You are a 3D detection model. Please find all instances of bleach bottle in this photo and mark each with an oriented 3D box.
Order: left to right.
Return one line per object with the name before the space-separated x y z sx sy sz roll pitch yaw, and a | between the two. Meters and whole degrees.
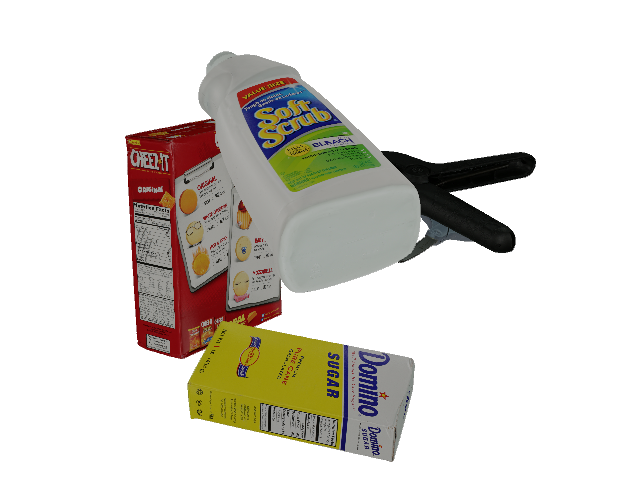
bleach bottle | -0.031 -0.067 0.747 0.102 0.068 0.251 -16 39 -20

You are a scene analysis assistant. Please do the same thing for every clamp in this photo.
clamp | 0.097 -0.054 0.996 0.210 0.036 0.164 12 32 20

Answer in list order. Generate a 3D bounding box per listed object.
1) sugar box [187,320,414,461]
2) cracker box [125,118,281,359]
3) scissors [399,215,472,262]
sugar box | -0.014 0.124 0.898 0.176 0.048 0.093 8 34 11
cracker box | -0.113 -0.010 1.065 0.072 0.214 0.163 9 18 34
scissors | 0.121 -0.015 1.228 0.096 0.016 0.201 37 31 32
